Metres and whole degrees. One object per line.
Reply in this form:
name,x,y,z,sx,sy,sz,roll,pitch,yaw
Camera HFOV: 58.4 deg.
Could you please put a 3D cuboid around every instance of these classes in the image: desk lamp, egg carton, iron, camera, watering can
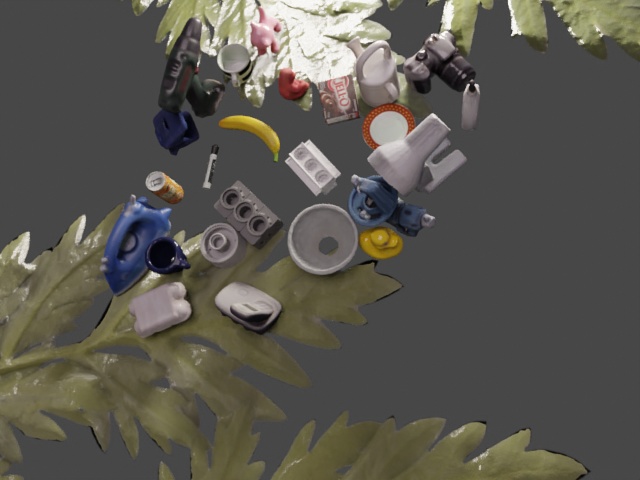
desk lamp,0.216,-0.181,1.262,0.203,0.214,0.117,-41,71,1
egg carton,-0.386,0.168,1.387,0.150,0.069,0.107,-24,73,6
iron,-0.476,0.012,1.408,0.118,0.142,0.258,22,82,17
camera,0.290,-0.410,1.361,0.143,0.101,0.136,-42,72,0
watering can,0.124,-0.403,1.347,0.172,0.194,0.101,31,85,18

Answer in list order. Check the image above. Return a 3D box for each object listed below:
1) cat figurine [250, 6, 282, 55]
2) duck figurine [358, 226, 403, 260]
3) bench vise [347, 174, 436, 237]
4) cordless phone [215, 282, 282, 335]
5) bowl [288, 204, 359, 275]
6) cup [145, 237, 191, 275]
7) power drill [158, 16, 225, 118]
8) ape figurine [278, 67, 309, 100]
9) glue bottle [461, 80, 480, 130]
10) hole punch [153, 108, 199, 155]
cat figurine,-0.147,-0.540,1.481,0.067,0.118,0.128,-3,76,12
duck figurine,0.135,0.000,1.303,0.104,0.086,0.077,11,79,15
bench vise,0.149,-0.090,1.251,0.207,0.220,0.121,3,77,13
cordless phone,-0.177,0.145,1.285,0.147,0.185,0.094,24,83,17
bowl,0.012,0.005,1.335,0.167,0.075,0.167,-3,76,12
cup,-0.353,0.050,1.395,0.117,0.095,0.092,21,82,17
power drill,-0.319,-0.409,1.440,0.075,0.209,0.230,19,81,17
ape figurine,-0.076,-0.402,1.445,0.076,0.092,0.077,-35,72,2
glue bottle,0.340,-0.314,1.288,0.037,0.173,0.078,6,78,14
hole punch,-0.383,-0.293,1.488,0.101,0.091,0.108,-28,72,5
